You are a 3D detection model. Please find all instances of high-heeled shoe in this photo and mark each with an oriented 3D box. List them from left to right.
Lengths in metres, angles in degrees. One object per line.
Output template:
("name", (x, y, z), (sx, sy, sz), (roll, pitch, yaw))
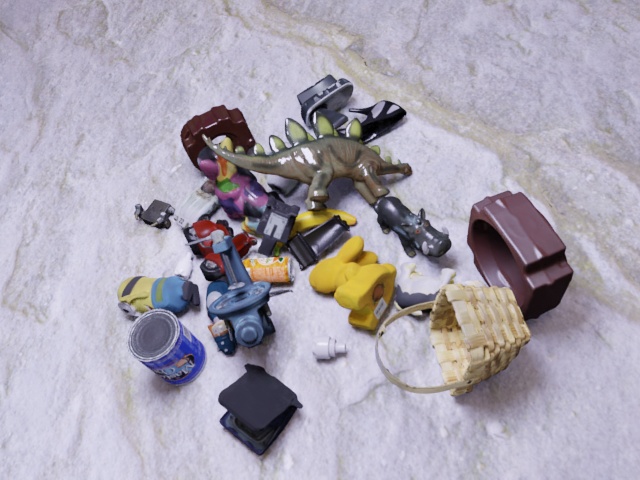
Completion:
("high-heeled shoe", (0.110, -0.236, 1.261), (0.145, 0.086, 0.249), (11, 59, 15))

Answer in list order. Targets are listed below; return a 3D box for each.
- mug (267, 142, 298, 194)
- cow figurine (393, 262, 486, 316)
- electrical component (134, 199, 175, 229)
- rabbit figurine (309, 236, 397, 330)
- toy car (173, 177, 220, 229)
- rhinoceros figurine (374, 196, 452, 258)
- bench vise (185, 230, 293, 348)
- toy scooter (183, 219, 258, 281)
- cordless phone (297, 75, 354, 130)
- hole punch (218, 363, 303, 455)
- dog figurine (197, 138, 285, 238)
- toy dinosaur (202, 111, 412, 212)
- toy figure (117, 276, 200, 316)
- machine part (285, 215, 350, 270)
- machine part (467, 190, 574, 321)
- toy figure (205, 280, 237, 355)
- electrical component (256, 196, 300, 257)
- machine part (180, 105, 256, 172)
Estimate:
("mug", (-0.090, -0.168, 1.263), (0.110, 0.080, 0.107), (18, 73, 19))
("cow figurine", (0.229, 0.105, 1.023), (0.168, 0.068, 0.098), (10, 66, 22))
("electrical component", (-0.393, -0.062, 1.282), (0.102, 0.045, 0.078), (24, 67, 25))
("rabbit figurine", (0.054, 0.072, 1.059), (0.173, 0.121, 0.162), (11, 67, 41))
("toy car", (-0.264, -0.105, 1.275), (0.074, 0.056, 0.202), (29, 68, 27))
("rhinoceros figurine", (0.190, -0.027, 1.092), (0.073, 0.112, 0.191), (-35, 49, -13))
("bench vise", (-0.149, 0.089, 1.012), (0.129, 0.240, 0.224), (-18, 14, 9))
("toy scooter", (-0.214, 0.006, 1.174), (0.135, 0.075, 0.184), (-28, 45, -12))
("cordless phone", (0.038, -0.323, 1.292), (0.146, 0.088, 0.184), (-35, 34, -10))
("hole punch", (-0.113, 0.307, 0.972), (0.142, 0.092, 0.116), (27, 38, 29))
("dog figurine", (-0.176, -0.117, 1.167), (0.192, 0.219, 0.108), (35, 74, 30))
("toy dinosaur", (-0.005, -0.164, 1.139), (0.471, 0.105, 0.198), (-4, 75, -24))
("toy figure", (-0.343, 0.115, 1.139), (0.180, 0.082, 0.089), (-9, 37, 15))
("machine part", (-0.002, -0.003, 1.145), (0.139, 0.039, 0.084), (-33, 78, 3))
("machine part", (0.353, 0.027, 0.965), (0.087, 0.200, 0.202), (-21, 56, -4))
("toy figure", (-0.201, 0.158, 1.095), (0.064, 0.057, 0.154), (-40, 50, 33))
("electrical component", (-0.095, -0.025, 1.138), (0.075, 0.119, 0.048), (18, 29, -4))
("machine part", (-0.243, -0.238, 1.289), (0.179, 0.179, 0.056), (-26, 59, -4))
